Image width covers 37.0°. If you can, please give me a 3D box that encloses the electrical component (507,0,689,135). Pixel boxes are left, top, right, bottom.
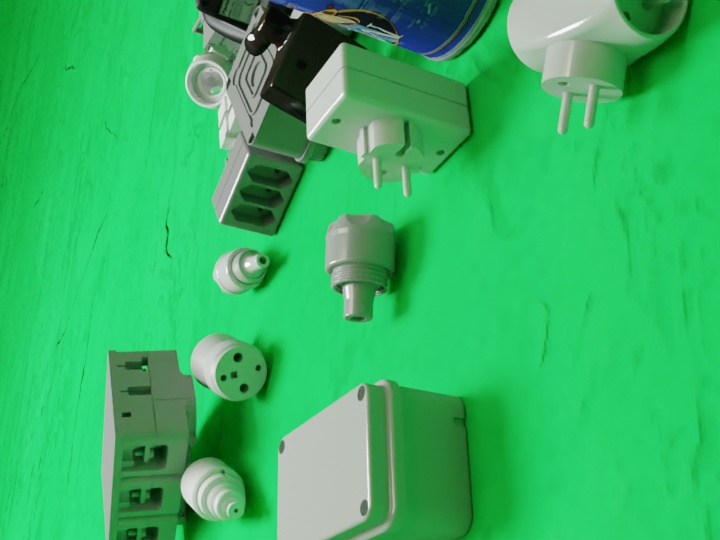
[{"bbox_3d":[0.104,-0.101,0.490,0.077,0.044,0.079,-4,75,63],"label":"electrical component"}]

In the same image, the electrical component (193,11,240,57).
[{"bbox_3d":[-0.123,-0.235,1.010,0.081,0.042,0.063,-44,43,49],"label":"electrical component"}]

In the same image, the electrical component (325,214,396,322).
[{"bbox_3d":[0.000,0.000,0.652,0.043,0.043,0.062,-29,55,57],"label":"electrical component"}]

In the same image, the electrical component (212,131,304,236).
[{"bbox_3d":[-0.086,-0.077,0.854,0.065,0.047,0.076,-64,29,25],"label":"electrical component"}]

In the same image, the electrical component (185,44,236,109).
[{"bbox_3d":[-0.124,-0.169,0.952,0.048,0.066,0.055,-63,-5,25],"label":"electrical component"}]

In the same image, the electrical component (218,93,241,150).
[{"bbox_3d":[-0.093,-0.133,0.899,0.055,0.048,0.066,120,150,-46],"label":"electrical component"}]

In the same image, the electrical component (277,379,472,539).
[{"bbox_3d":[0.004,0.113,0.576,0.113,0.057,0.078,-41,43,50],"label":"electrical component"}]

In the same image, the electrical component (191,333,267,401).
[{"bbox_3d":[-0.099,0.073,0.813,0.055,0.045,0.045,10,88,64],"label":"electrical component"}]

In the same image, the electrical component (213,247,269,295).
[{"bbox_3d":[-0.089,-0.001,0.841,0.061,0.035,0.035,-21,60,57],"label":"electrical component"}]

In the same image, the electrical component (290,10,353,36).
[{"bbox_3d":[-0.012,-0.196,0.767,0.077,0.044,0.079,-63,30,25],"label":"electrical component"}]

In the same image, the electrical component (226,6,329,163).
[{"bbox_3d":[-0.053,-0.140,0.808,0.078,0.057,0.113,-64,29,25],"label":"electrical component"}]

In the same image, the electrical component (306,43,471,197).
[{"bbox_3d":[0.017,-0.075,0.608,0.047,0.083,0.075,-44,41,48],"label":"electrical component"}]

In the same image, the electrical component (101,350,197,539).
[{"bbox_3d":[-0.169,0.146,0.856,0.089,0.062,0.150,-109,25,-45],"label":"electrical component"}]

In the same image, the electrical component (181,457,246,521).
[{"bbox_3d":[-0.103,0.164,0.784,0.078,0.040,0.040,14,90,64],"label":"electrical component"}]
